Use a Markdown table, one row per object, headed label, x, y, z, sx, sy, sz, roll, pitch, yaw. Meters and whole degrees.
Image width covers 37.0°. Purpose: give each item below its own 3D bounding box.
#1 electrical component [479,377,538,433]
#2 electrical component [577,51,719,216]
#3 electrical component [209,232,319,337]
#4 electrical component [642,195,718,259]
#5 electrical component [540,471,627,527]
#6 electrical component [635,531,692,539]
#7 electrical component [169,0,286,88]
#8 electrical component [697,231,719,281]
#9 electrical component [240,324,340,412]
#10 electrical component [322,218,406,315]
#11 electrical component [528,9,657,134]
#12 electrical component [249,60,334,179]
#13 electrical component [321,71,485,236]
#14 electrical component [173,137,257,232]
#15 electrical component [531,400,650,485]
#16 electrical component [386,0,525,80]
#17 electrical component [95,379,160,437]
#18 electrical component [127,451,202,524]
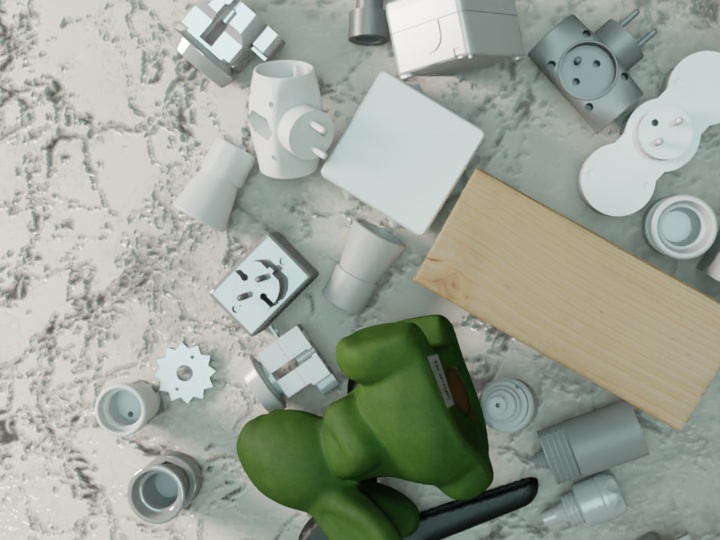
| label | x | y | z | sx | sy | sz | roll | pitch | yaw |
| --- | --- | --- | --- | --- | --- | --- | --- | --- | --- |
| electrical component | 0.106 | 0.098 | 0.780 | 0.040 | 0.078 | 0.040 | -2 | 83 | 16 |
| electrical component | 0.212 | -0.095 | 0.755 | 0.052 | 0.074 | 0.138 | 44 | 97 | 3 |
| electrical component | -0.074 | 0.011 | 0.793 | 0.066 | 0.077 | 0.047 | -45 | 87 | 7 |
| electrical component | 0.226 | -0.031 | 0.766 | 0.045 | 0.055 | 0.045 | 0 | 93 | 7 |
| electrical component | 0.164 | 0.174 | 0.796 | 0.061 | 0.035 | 0.035 | -23 | 90 | 10 |
| electrical component | 0.209 | 0.223 | 0.778 | 0.081 | 0.064 | 0.042 | -29 | 89 | 7 |
| electrical component | -0.103 | -0.173 | 0.797 | 0.078 | 0.058 | 0.057 | 41 | 94 | 1 |
| electrical component | 0.302 | 0.004 | 0.748 | 0.113 | 0.078 | 0.057 | 30 | 99 | 4 |
| electrical component | -0.057 | 0.075 | 0.811 | 0.055 | 0.048 | 0.066 | -35 | 88 | 0 |
| electrical component | 0.000 | 0.000 | 0.803 | 0.044 | 0.044 | 0.065 | 30 | 101 | 4 |
| electrical component | 0.176 | -0.152 | 0.771 | 0.079 | 0.044 | 0.077 | -41 | 88 | 7 |
| electrical component | -0.045 | -0.103 | 0.773 | 0.043 | 0.079 | 0.077 | -17 | 123 | -27 |
| electrical component | 0.033 | -0.084 | 0.789 | 0.100 | 0.048 | 0.099 | 32 | 96 | 4 |
| electrical component | -0.107 | -0.067 | 0.812 | 0.044 | 0.044 | 0.065 | 29 | 91 | 4 |
| electrical component | 0.165 | 0.128 | 0.788 | 0.081 | 0.043 | 0.043 | -21 | 91 | 8 |
| electrical component | 0.071 | -0.172 | 0.761 | 0.062 | 0.096 | 0.061 | -10 | 92 | 37 |
| electrical component | -0.177 | 0.104 | 0.826 | 0.040 | 0.046 | 0.040 | 0 | 93 | 7 |
| electrical component | -0.148 | 0.165 | 0.822 | 0.045 | 0.055 | 0.045 | 0 | 93 | 7 |
